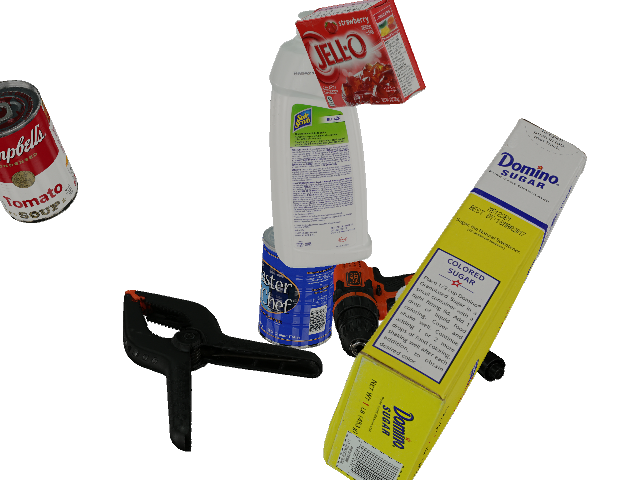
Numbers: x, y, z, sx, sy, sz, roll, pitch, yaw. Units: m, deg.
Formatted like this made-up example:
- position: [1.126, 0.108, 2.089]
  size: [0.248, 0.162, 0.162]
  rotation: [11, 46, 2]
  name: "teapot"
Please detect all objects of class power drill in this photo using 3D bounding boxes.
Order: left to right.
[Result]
- position: [0.107, 0.073, 1.219]
  size: [0.187, 0.057, 0.184]
  rotation: [-1, 28, -1]
  name: "power drill"

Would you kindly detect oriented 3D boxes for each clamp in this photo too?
- position: [-0.112, 0.103, 1.006]
  size: [0.164, 0.036, 0.210]
  rotation: [-19, 39, -31]
  name: "clamp"

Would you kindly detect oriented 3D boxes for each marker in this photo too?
- position: [0.095, 0.068, 0.785]
  size: [0.020, 0.020, 0.121]
  rotation: [0, 25, -32]
  name: "marker"

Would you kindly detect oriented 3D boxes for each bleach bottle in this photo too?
- position: [0.001, -0.098, 1.038]
  size: [0.102, 0.251, 0.068]
  rotation: [-8, 30, -14]
  name: "bleach bottle"

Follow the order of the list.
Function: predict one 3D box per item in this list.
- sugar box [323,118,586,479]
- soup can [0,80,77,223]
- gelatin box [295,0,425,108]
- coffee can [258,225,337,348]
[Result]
- position: [0.066, 0.029, 0.501]
  size: [0.048, 0.093, 0.176]
  rotation: [31, 51, 13]
  name: "sugar box"
- position: [-0.249, -0.072, 0.885]
  size: [0.068, 0.068, 0.102]
  rotation: [0, -42, 11]
  name: "soup can"
- position: [0.028, -0.138, 0.791]
  size: [0.030, 0.073, 0.089]
  rotation: [-36, 25, -31]
  name: "gelatin box"
- position: [-0.030, 0.059, 1.430]
  size: [0.103, 0.140, 0.103]
  rotation: [4, 24, -2]
  name: "coffee can"
